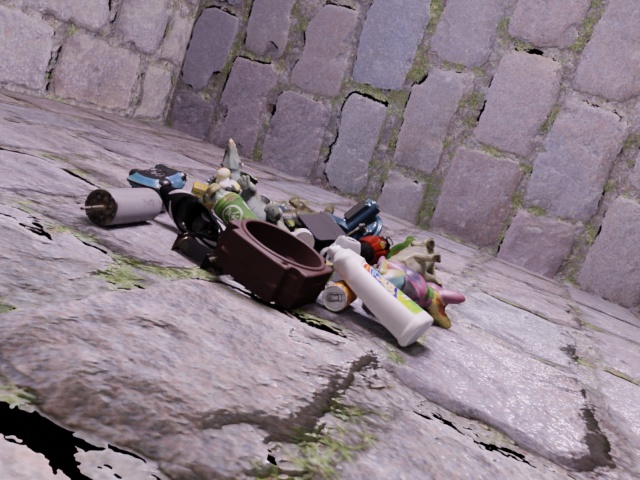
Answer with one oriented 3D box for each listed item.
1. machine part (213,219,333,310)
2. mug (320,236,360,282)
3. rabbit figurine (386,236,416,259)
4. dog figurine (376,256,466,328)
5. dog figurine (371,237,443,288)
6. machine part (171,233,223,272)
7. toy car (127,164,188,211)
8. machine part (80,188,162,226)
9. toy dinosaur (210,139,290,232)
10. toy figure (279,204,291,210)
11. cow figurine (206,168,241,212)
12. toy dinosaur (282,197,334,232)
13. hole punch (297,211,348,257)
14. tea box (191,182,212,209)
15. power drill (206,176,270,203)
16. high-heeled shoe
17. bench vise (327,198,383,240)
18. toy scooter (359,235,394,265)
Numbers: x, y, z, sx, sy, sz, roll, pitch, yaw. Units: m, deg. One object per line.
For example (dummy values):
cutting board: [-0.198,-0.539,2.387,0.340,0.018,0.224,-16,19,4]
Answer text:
machine part: [-0.088,0.040,1.053,0.202,0.087,0.201,33,15,19]
mug: [0.046,0.043,1.312,0.109,0.107,0.081,17,9,-27]
rabbit figurine: [0.252,0.066,1.518,0.121,0.159,0.170,15,-9,33]
dog figurine: [0.213,0.127,1.200,0.219,0.108,0.191,23,10,1]
dog figurine: [0.198,0.063,1.350,0.191,0.121,0.172,-7,12,4]
machine part: [-0.231,0.028,1.079,0.139,0.039,0.084,26,20,22]
toy car: [-0.407,-0.125,1.344,0.109,0.102,0.161,20,22,11]
machine part: [-0.414,-0.073,1.144,0.079,0.079,0.243,22,10,13]
toy dinosaur: [-0.165,-0.073,1.421,0.405,0.131,0.192,52,4,4]
toy figure: [-0.131,-0.090,1.797,0.058,0.064,0.154,-17,0,10]
cow figurine: [-0.228,-0.085,1.297,0.098,0.167,0.068,19,5,2]
toy dinosaur: [-0.044,-0.053,1.653,0.471,0.105,0.199,4,22,-33]
hole punch: [-0.003,-0.004,1.400,0.116,0.092,0.142,-5,39,-37]
tea box: [-0.294,-0.108,1.560,0.169,0.068,0.098,16,10,-14]
power drill: [-0.271,-0.135,1.747,0.207,0.086,0.232,27,13,-4]
high-heeled shoe: [-0.283,-0.054,1.180,0.249,0.086,0.145,36,-7,10]
bench vise: [0.101,0.000,1.549,0.129,0.223,0.240,37,-10,50]
toy scooter: [0.140,0.026,1.409,0.135,0.075,0.184,-22,-6,-18]
